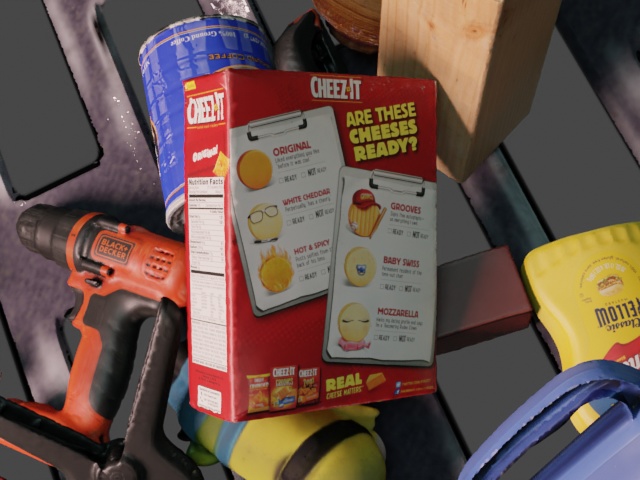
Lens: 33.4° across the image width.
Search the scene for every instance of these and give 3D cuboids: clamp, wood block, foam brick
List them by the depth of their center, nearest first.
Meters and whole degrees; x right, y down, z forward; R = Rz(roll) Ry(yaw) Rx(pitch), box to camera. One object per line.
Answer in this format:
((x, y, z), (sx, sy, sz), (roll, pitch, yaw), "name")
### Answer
((-0.146, 0.150, 0.719), (0.164, 0.036, 0.210), (-14, 111, 2), "clamp")
((0.100, -0.143, 0.732), (0.090, 0.206, 0.090), (38, 69, 19), "wood block")
((0.107, 0.044, 0.765), (0.078, 0.051, 0.053), (-17, 70, 5), "foam brick")
((0.005, -0.099, 0.818), (0.039, 0.120, 0.171), (-20, 50, 26), "clamp")

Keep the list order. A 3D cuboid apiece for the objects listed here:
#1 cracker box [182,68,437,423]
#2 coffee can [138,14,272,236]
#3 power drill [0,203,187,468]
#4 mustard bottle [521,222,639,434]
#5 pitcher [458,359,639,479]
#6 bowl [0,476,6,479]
((-0.005, 0.001, 0.700), (0.072, 0.163, 0.214), (2, 94, 56), "cracker box")
((-0.077, -0.084, 0.812), (0.103, 0.102, 0.140), (-15, 71, 6), "coffee can")
((-0.186, 0.069, 0.803), (0.185, 0.057, 0.187), (15, 81, 32), "power drill")
((0.210, 0.088, 0.727), (0.096, 0.058, 0.191), (-14, 72, -4), "mustard bottle")
((0.152, 0.190, 0.640), (0.243, 0.144, 0.149), (-44, 60, 17), "pitcher")
((-0.263, 0.246, 0.774), (0.162, 0.055, 0.162), (-3, 73, 10), "bowl")
